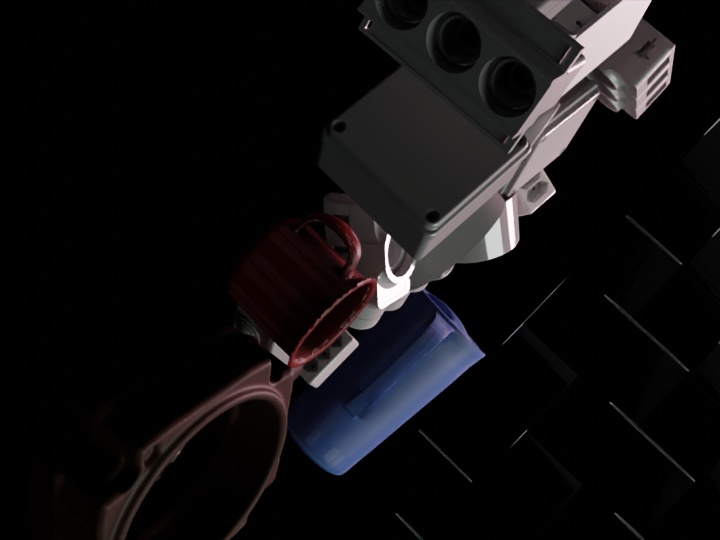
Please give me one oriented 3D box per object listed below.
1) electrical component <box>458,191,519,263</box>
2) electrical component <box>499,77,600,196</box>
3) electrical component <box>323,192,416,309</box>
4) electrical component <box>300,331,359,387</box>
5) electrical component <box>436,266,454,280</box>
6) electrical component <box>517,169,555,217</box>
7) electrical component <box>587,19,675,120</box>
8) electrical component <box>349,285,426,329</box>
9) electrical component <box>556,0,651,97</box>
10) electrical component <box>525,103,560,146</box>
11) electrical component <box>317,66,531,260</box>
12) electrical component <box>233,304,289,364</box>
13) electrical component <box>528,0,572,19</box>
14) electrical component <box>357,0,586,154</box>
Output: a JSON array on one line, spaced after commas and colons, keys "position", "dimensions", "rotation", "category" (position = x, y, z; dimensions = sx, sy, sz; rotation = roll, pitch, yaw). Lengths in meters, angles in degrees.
[{"position": [0.123, -0.050, 1.153], "dimensions": [0.099, 0.099, 0.064], "rotation": [-36, 122, -39], "category": "electrical component"}, {"position": [0.178, -0.145, 1.101], "dimensions": [0.109, 0.056, 0.108], "rotation": [-38, 165, -31], "category": "electrical component"}, {"position": [0.010, -0.020, 0.861], "dimensions": [0.050, 0.056, 0.089], "rotation": [-29, 122, -52], "category": "electrical component"}, {"position": [-0.039, 0.086, 1.134], "dimensions": [0.065, 0.047, 0.076], "rotation": [-46, 167, -3], "category": "electrical component"}, {"position": [0.079, -0.017, 1.207], "dimensions": [0.048, 0.048, 0.062], "rotation": [-46, 160, -1], "category": "electrical component"}, {"position": [0.167, -0.097, 1.211], "dimensions": [0.047, 0.065, 0.077], "rotation": [-40, -166, -26], "category": "electrical component"}, {"position": [0.262, -0.212, 1.092], "dimensions": [0.061, 0.089, 0.150], "rotation": [-48, 167, 7], "category": "electrical component"}, {"position": [0.035, 0.000, 1.100], "dimensions": [0.138, 0.052, 0.073], "rotation": [-34, 162, -42], "category": "electrical component"}, {"position": [0.166, -0.199, 0.899], "dimensions": [0.186, 0.060, 0.105], "rotation": [-40, 165, -24], "category": "electrical component"}, {"position": [0.124, -0.124, 0.974], "dimensions": [0.108, 0.060, 0.108], "rotation": [-53, 179, -2], "category": "electrical component"}, {"position": [0.044, -0.083, 0.761], "dimensions": [0.109, 0.109, 0.056], "rotation": [-41, 169, -22], "category": "electrical component"}, {"position": [-0.063, 0.038, 0.916], "dimensions": [0.100, 0.048, 0.099], "rotation": [-40, 165, -27], "category": "electrical component"}, {"position": [0.120, -0.207, 0.758], "dimensions": [0.066, 0.047, 0.076], "rotation": [-43, 167, -15], "category": "electrical component"}, {"position": [0.068, -0.140, 0.636], "dimensions": [0.063, 0.121, 0.078], "rotation": [-35, 163, -50], "category": "electrical component"}]
